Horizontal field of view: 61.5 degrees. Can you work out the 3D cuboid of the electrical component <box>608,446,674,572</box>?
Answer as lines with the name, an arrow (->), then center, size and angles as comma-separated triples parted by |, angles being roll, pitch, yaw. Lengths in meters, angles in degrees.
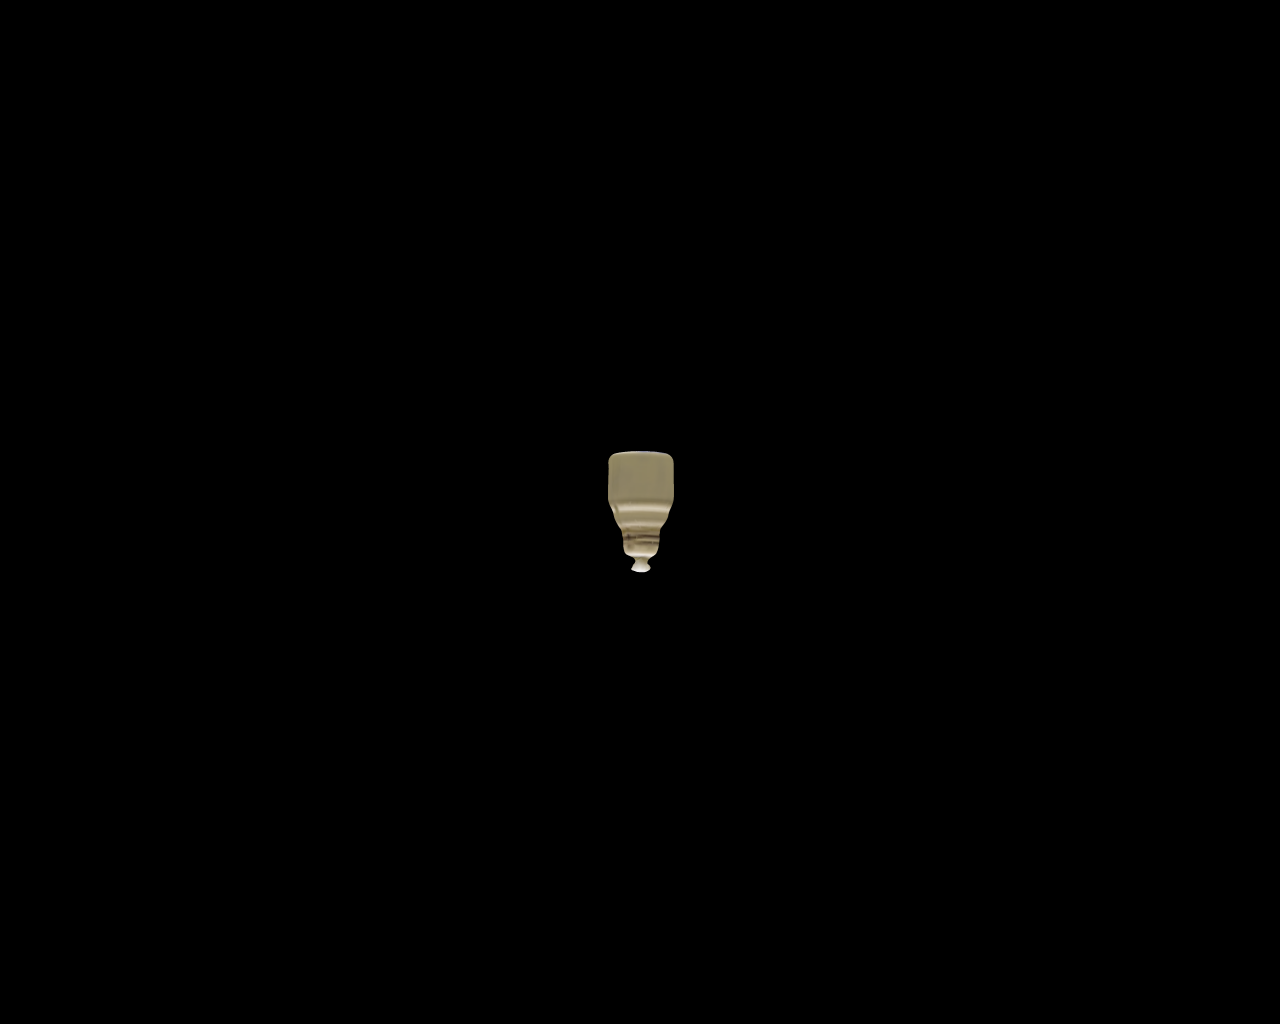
electrical component -> 0.001, -0.003, 0.650 | 0.040, 0.078, 0.040 | 0, -5, 0
